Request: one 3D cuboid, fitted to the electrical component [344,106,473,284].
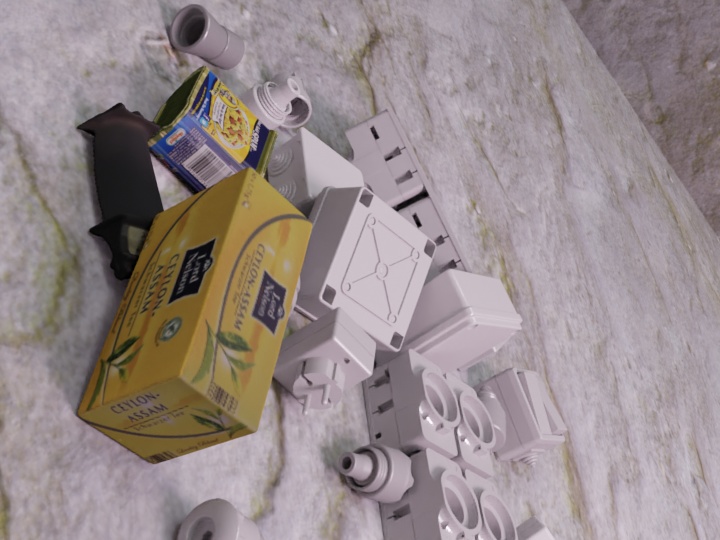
[{"bbox_3d":[0.050,-0.056,1.073,0.186,0.060,0.105,65,6,13],"label":"electrical component"}]

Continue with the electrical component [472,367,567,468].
[{"bbox_3d":[0.166,0.151,1.091,0.062,0.061,0.096,16,49,-55],"label":"electrical component"}]

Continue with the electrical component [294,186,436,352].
[{"bbox_3d":[0.000,0.000,0.914,0.109,0.056,0.108,36,67,-39],"label":"electrical component"}]

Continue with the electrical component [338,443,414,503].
[{"bbox_3d":[0.009,0.155,0.831,0.062,0.043,0.043,27,40,-45],"label":"electrical component"}]

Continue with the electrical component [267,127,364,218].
[{"bbox_3d":[-0.039,-0.067,0.978,0.100,0.048,0.099,34,35,-41],"label":"electrical component"}]

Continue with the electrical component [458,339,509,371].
[{"bbox_3d":[0.116,0.053,1.125,0.075,0.047,0.083,58,26,2],"label":"electrical component"}]

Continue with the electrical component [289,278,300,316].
[{"bbox_3d":[-0.078,0.007,0.820,0.078,0.058,0.057,37,30,-37],"label":"electrical component"}]

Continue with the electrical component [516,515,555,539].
[{"bbox_3d":[0.139,0.251,0.941,0.047,0.066,0.077,56,-3,-5],"label":"electrical component"}]

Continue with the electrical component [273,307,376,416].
[{"bbox_3d":[-0.030,0.079,0.817,0.047,0.066,0.076,46,29,-24],"label":"electrical component"}]

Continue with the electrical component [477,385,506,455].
[{"bbox_3d":[0.122,0.142,1.047,0.040,0.040,0.078,47,28,-23],"label":"electrical component"}]

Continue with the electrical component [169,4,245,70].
[{"bbox_3d":[-0.135,-0.207,0.970,0.065,0.044,0.044,21,44,-59],"label":"electrical component"}]

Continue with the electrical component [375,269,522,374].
[{"bbox_3d":[0.076,0.052,0.986,0.109,0.109,0.056,10,50,-57],"label":"electrical component"}]

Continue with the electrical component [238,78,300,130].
[{"bbox_3d":[-0.083,-0.150,0.975,0.043,0.062,0.043,41,31,-32],"label":"electrical component"}]

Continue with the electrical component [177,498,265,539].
[{"bbox_3d":[-0.078,0.171,0.659,0.062,0.048,0.048,43,29,-44],"label":"electrical component"}]

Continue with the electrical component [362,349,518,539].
[{"bbox_3d":[0.068,0.169,0.899,0.105,0.060,0.186,34,35,-40],"label":"electrical component"}]

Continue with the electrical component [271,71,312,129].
[{"bbox_3d":[-0.069,-0.167,1.045,0.040,0.040,0.046,39,26,-36],"label":"electrical component"}]
